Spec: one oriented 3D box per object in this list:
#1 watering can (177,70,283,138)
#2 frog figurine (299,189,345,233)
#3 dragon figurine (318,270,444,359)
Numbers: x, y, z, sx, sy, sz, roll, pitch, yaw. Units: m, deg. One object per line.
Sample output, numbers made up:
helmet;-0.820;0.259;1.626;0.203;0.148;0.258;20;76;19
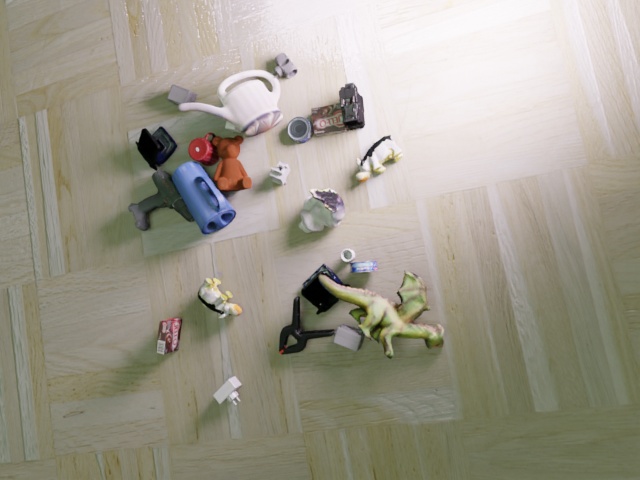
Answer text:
watering can;-0.271;-0.435;1.707;0.350;0.102;0.225;-31;82;-18
frog figurine;0.005;-0.084;1.659;0.138;0.125;0.156;31;133;7
dragon figurine;0.210;0.191;1.549;0.242;0.122;0.411;-43;88;6
